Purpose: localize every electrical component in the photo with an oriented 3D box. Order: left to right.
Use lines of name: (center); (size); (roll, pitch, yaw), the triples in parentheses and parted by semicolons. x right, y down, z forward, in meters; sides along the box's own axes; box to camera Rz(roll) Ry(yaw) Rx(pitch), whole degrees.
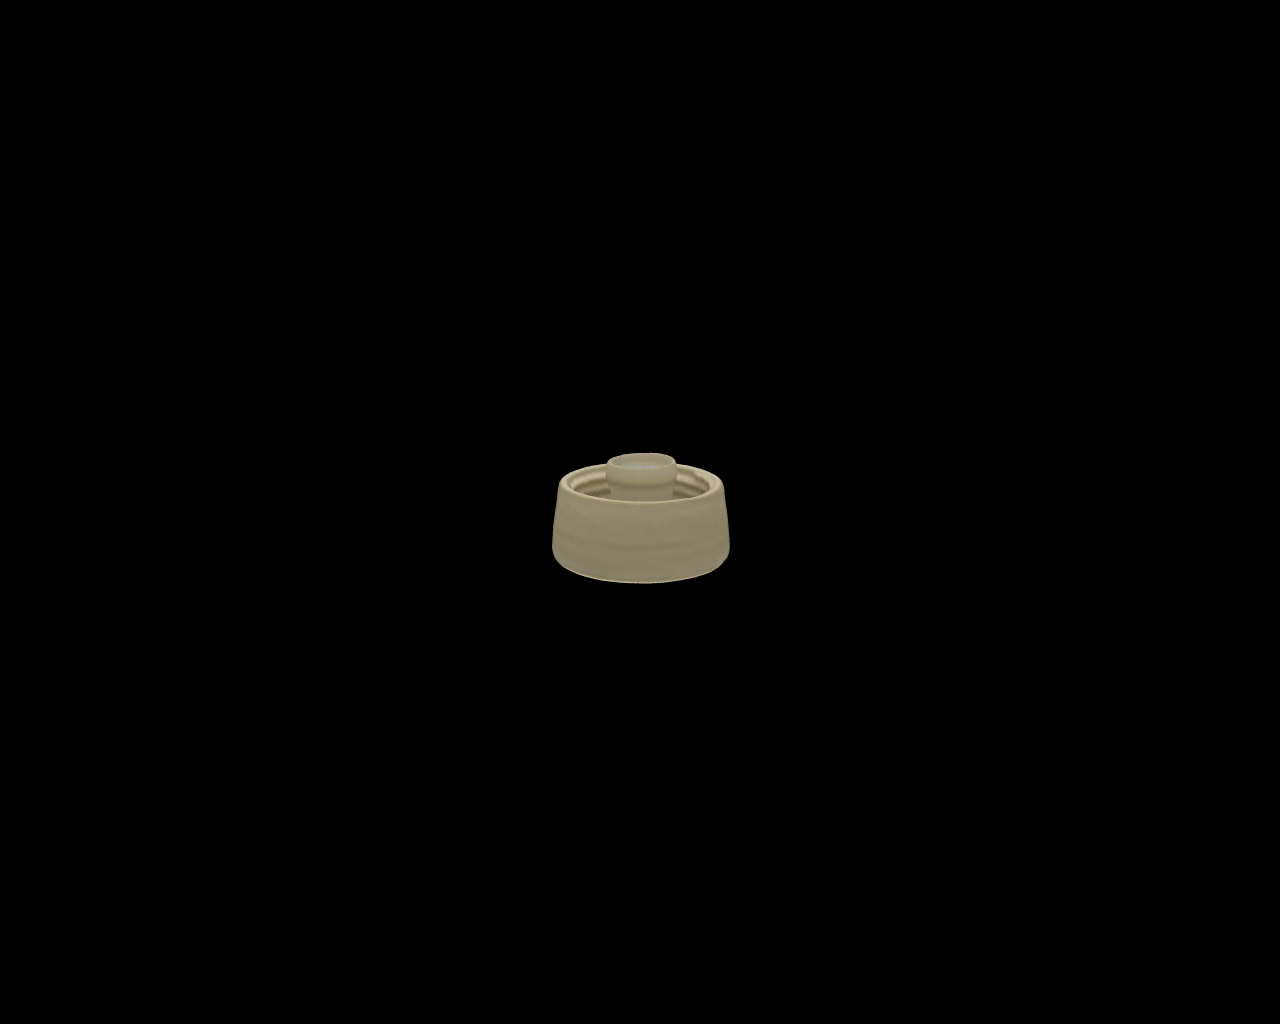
electrical component: (0.001, -0.003, 0.650); (0.108, 0.060, 0.108); (0, 16, 0)
